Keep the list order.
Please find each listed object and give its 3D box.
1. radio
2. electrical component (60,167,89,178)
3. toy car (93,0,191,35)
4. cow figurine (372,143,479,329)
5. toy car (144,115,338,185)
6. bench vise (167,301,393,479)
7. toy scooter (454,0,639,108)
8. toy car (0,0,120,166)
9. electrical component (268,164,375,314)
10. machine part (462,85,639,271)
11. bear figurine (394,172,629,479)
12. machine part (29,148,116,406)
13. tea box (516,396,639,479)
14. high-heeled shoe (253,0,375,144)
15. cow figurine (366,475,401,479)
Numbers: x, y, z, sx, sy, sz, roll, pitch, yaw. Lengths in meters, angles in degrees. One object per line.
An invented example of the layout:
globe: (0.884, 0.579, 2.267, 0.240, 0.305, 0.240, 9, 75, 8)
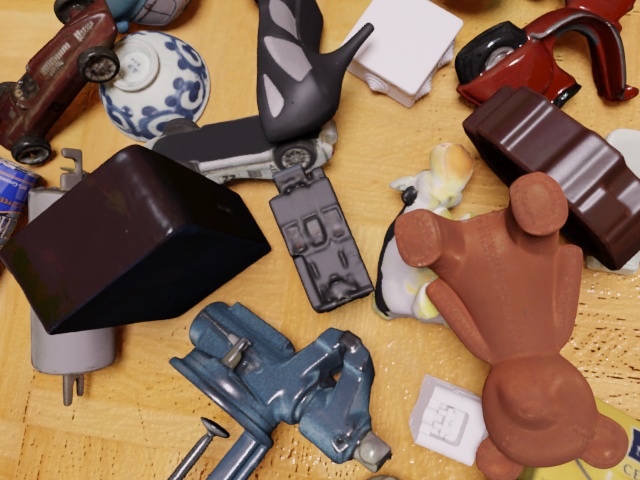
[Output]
radio: (-0.133, 0.009, 0.450, 0.131, 0.229, 0.073, -36, 80, 5)
electrical component: (-0.257, -0.029, 0.562, 0.078, 0.045, 0.102, 35, 90, -19)
toy car: (-0.179, -0.277, 0.551, 0.162, 0.103, 0.109, -8, 63, 49)
cow figurine: (0.096, -0.005, 0.505, 0.068, 0.098, 0.167, 16, 79, -34)
toy car: (-0.082, -0.090, 0.537, 0.202, 0.056, 0.073, -10, 55, 3)
bench vise: (-0.064, 0.169, 0.465, 0.224, 0.128, 0.240, 35, 70, 17)
toy scooter: (0.229, -0.165, 0.510, 0.184, 0.075, 0.135, -33, 109, 15)
toy car: (-0.273, -0.160, 0.540, 0.202, 0.053, 0.089, -35, 69, 29)
electrical component: (-0.001, -0.001, 0.493, 0.058, 0.115, 0.134, -23, 81, -2)
machine part: (0.199, -0.052, 0.444, 0.056, 0.179, 0.179, -46, 80, 13)
bear figurine: (0.138, 0.071, 0.384, 0.120, 0.131, 0.196, -14, 70, 23)
machine part: (-0.234, 0.036, 0.512, 0.079, 0.079, 0.243, 2, 96, 6)
tea box: (0.254, 0.208, 0.447, 0.170, 0.068, 0.098, 28, 61, 9)
high-heeled shoe: (-0.057, -0.198, 0.528, 0.145, 0.086, 0.249, -46, 59, -1)
cow figurine: (0.009, 0.285, 0.470, 0.195, 0.085, 0.127, -43, 87, 2)
